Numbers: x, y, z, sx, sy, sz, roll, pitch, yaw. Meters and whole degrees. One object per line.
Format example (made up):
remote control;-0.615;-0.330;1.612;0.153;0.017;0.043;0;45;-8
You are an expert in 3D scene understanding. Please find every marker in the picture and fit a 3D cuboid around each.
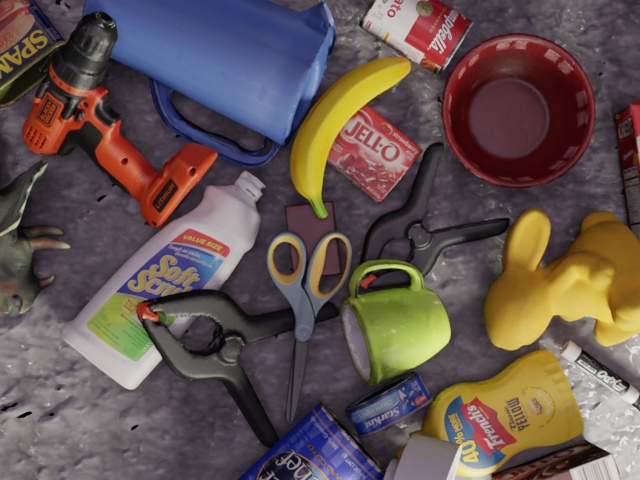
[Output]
marker;0.309;0.149;1.134;0.121;0.020;0.020;36;87;1

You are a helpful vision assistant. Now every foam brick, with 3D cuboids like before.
foam brick;-0.007;0.001;1.116;0.051;0.053;0.078;-7;86;-2

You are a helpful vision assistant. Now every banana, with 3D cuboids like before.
banana;0.021;-0.120;1.097;0.069;0.037;0.197;35;78;-24

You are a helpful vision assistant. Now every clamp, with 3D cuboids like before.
clamp;0.114;-0.004;1.127;0.120;0.039;0.171;40;94;1
clamp;-0.086;0.100;1.088;0.209;0.036;0.164;33;83;-24

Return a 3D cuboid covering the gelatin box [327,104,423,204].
gelatin box;0.052;-0.094;1.132;0.089;0.030;0.073;40;87;0

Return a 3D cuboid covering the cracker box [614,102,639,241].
cracker box;0.409;-0.043;1.119;0.164;0.072;0.214;-7;87;-2

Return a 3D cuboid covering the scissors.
scissors;-0.032;0.078;1.080;0.096;0.016;0.202;24;92;-4

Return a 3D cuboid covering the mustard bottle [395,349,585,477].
mustard bottle;0.169;0.191;1.109;0.191;0.058;0.096;-22;89;-2

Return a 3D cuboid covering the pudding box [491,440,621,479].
pudding box;0.240;0.245;1.093;0.113;0.090;0.039;-17;90;-3

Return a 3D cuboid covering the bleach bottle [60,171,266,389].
bleach bottle;-0.151;0.028;1.107;0.102;0.068;0.251;39;85;-3

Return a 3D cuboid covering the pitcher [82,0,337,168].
pitcher;-0.117;-0.192;1.091;0.243;0.145;0.149;24;64;3

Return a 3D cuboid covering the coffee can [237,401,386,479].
coffee can;-0.016;0.248;1.079;0.140;0.103;0.103;-43;89;-3

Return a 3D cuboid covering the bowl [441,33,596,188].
bowl;0.204;-0.132;1.125;0.162;0.055;0.162;0;87;-1

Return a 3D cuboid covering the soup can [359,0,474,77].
soup can;0.101;-0.227;1.121;0.102;0.068;0.068;32;87;1

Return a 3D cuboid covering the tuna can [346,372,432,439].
tuna can;0.070;0.169;1.094;0.086;0.086;0.034;-28;87;-3

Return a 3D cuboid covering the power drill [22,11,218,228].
power drill;-0.198;-0.115;1.075;0.187;0.057;0.185;40;130;-1

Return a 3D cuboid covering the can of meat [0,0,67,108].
can of meat;-0.323;-0.203;1.116;0.102;0.057;0.084;-38;86;-3
